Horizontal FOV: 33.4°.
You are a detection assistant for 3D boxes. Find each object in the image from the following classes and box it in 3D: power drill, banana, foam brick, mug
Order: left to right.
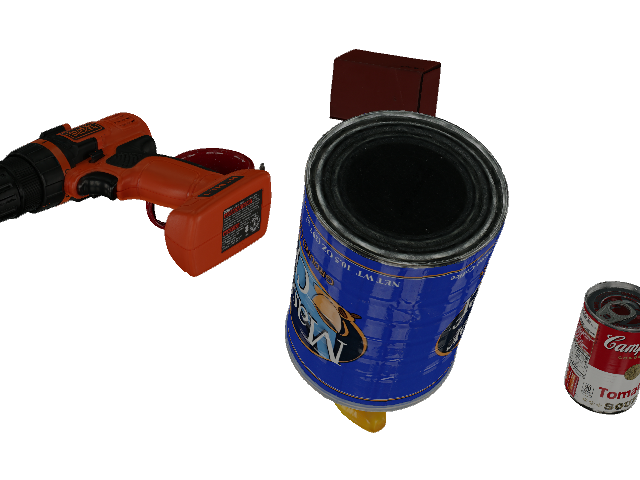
[{"bbox_3d":[-0.146,-0.036,0.793,0.188,0.057,0.184,22,34,26],"label":"power drill"},{"bbox_3d":[-0.128,-0.041,1.137,0.117,0.081,0.093,-11,33,-20],"label":"mug"},{"bbox_3d":[0.033,0.087,0.831,0.070,0.037,0.197,6,22,12],"label":"banana"},{"bbox_3d":[0.052,-0.122,0.872,0.078,0.051,0.052,13,23,20],"label":"foam brick"}]

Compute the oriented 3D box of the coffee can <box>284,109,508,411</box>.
[{"bbox_3d":[0.036,0.015,0.580,0.102,0.103,0.140,0,-38,-7],"label":"coffee can"}]

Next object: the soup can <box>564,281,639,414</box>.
[{"bbox_3d":[0.261,0.097,0.958,0.068,0.102,0.068,3,35,-2],"label":"soup can"}]
